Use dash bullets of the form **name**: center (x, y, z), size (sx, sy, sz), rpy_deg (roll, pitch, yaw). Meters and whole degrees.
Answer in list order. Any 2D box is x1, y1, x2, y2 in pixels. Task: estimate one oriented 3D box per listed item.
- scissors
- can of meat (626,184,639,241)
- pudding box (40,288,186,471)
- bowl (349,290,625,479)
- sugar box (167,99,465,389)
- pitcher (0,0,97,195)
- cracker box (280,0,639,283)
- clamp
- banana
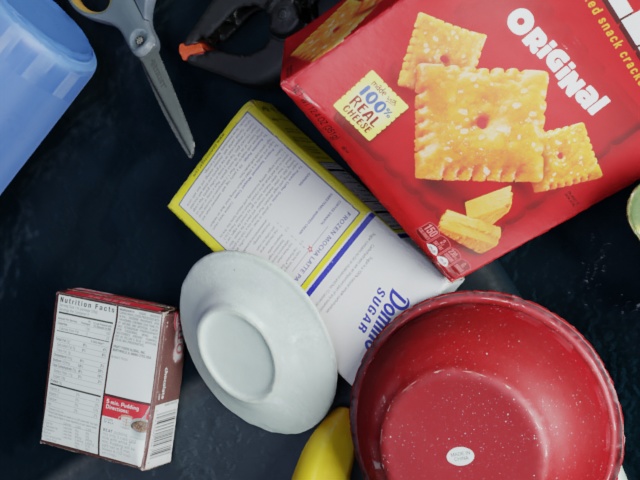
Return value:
- **scissors**: center (-0.108, -0.150, 0.712), size (0.096, 0.016, 0.202), rpy_deg (-47, 60, 9)
- **can of meat**: center (0.208, 0.007, 0.566), size (0.057, 0.083, 0.102), rpy_deg (-32, 79, 19)
- **pudding box**: center (-0.144, 0.095, 0.742), size (0.090, 0.039, 0.113), rpy_deg (10, 93, 23)
- **bowl**: center (0.085, 0.111, 0.597), size (0.162, 0.055, 0.162), rpy_deg (2, 97, 20)
- **sugar box**: center (-0.004, 0.001, 0.677), size (0.176, 0.048, 0.093), rpy_deg (43, 107, 13)
- **pitcher**: center (-0.275, -0.079, 0.756), size (0.149, 0.145, 0.243), rpy_deg (46, 103, 3)
- **cracker box**: center (0.111, -0.093, 0.568), size (0.214, 0.072, 0.164), rpy_deg (-31, 118, 21)
- **clamp**: center (-0.008, -0.134, 0.681), size (0.172, 0.039, 0.120), rpy_deg (-24, 76, 26)
- **banana**: center (0.010, 0.198, 0.641), size (0.069, 0.037, 0.198), rpy_deg (-8, 60, -12)
